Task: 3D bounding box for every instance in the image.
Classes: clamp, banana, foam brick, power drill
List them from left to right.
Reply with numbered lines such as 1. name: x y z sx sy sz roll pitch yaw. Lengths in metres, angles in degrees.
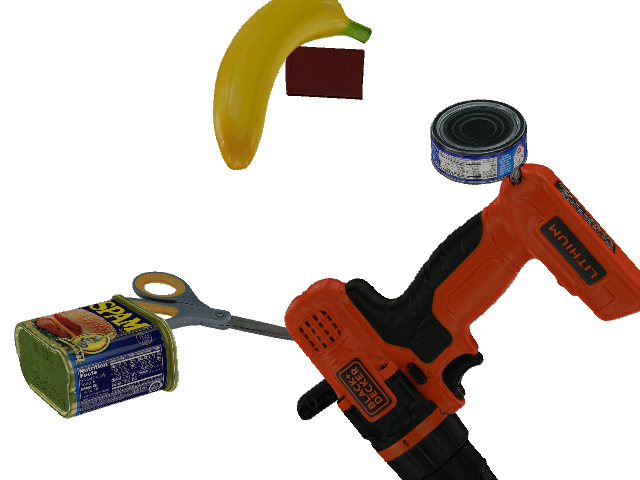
1. banana: -0.028 -0.124 0.731 0.197 0.069 0.037 -51 0 -41
2. foam brick: 0.004 -0.173 1.101 0.078 0.051 0.053 2 10 -6
3. clamp: 0.065 0.128 1.059 0.120 0.039 0.171 18 49 22
4. power drill: 0.096 0.061 0.621 0.188 0.184 0.057 -40 -1 17

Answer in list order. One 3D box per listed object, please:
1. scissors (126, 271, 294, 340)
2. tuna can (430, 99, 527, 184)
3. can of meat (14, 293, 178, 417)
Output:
1. scissors: -0.103 0.064 1.029 0.201 0.016 0.096 3 33 -4
2. tuna can: 0.140 -0.089 0.945 0.086 0.034 0.086 -6 41 5
3. can of meat: -0.166 0.084 0.783 0.083 0.057 0.102 -14 21 -34
